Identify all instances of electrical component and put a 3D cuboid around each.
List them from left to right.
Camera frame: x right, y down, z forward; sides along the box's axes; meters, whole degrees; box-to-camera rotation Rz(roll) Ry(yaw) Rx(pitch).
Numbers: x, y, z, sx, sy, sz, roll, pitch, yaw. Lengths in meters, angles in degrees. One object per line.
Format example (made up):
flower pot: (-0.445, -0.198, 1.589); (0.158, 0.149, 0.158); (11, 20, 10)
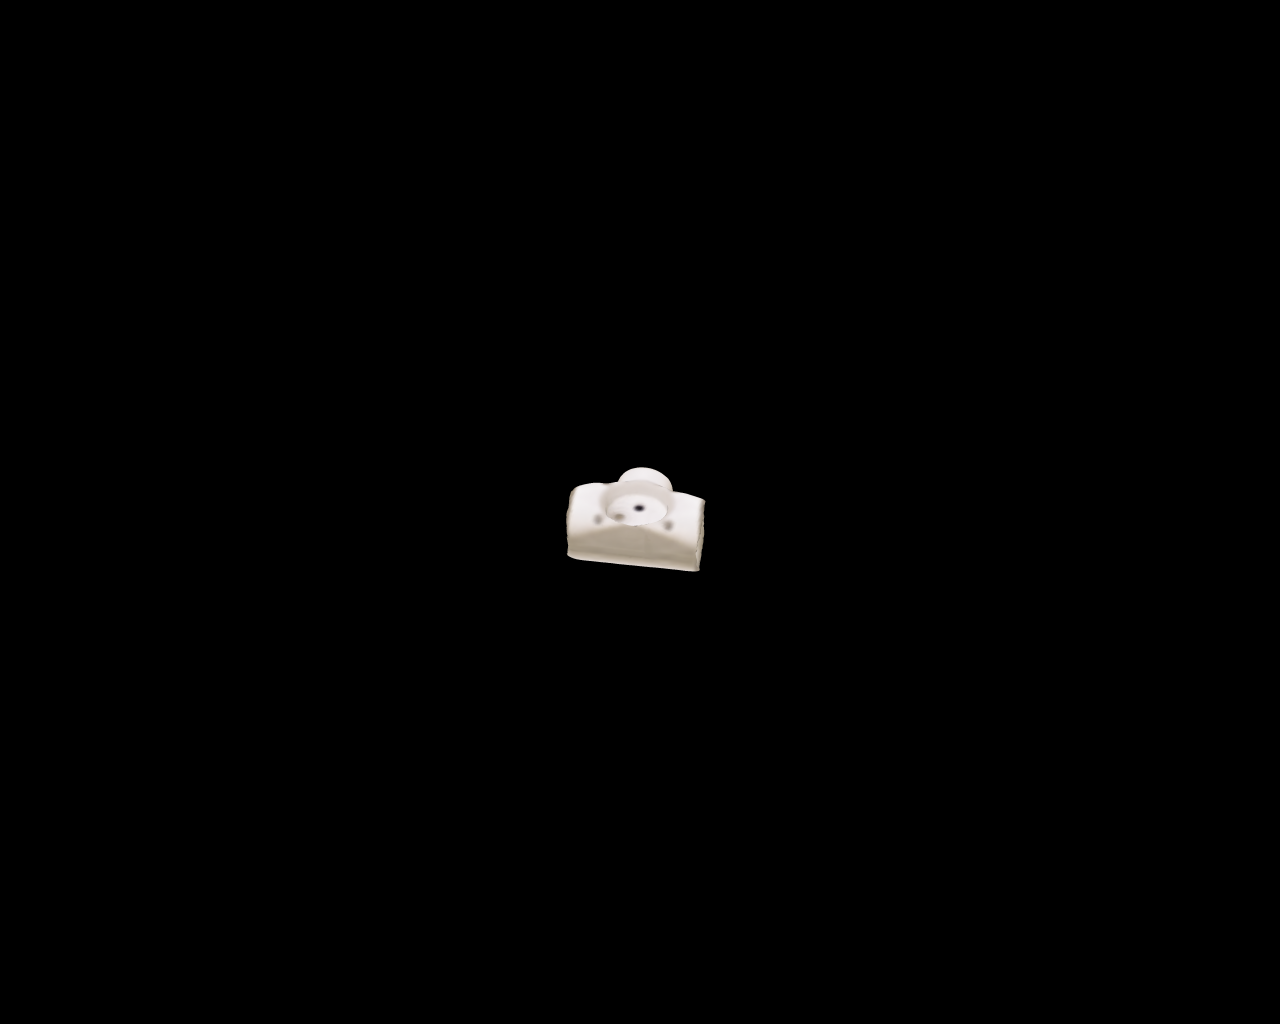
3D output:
electrical component: (0.001, -0.003, 0.650); (0.077, 0.044, 0.079); (6, 43, 7)
